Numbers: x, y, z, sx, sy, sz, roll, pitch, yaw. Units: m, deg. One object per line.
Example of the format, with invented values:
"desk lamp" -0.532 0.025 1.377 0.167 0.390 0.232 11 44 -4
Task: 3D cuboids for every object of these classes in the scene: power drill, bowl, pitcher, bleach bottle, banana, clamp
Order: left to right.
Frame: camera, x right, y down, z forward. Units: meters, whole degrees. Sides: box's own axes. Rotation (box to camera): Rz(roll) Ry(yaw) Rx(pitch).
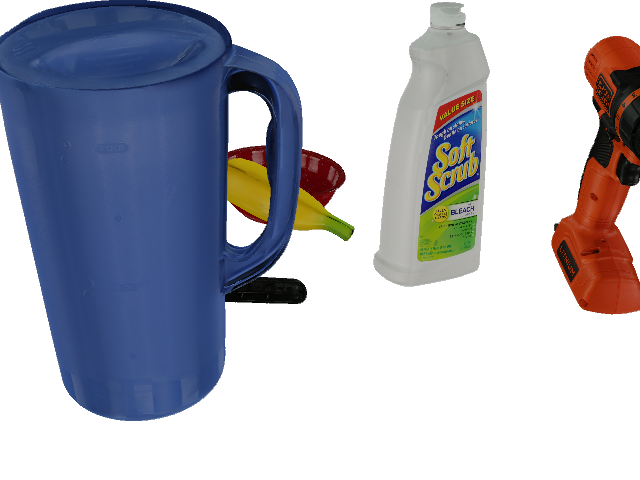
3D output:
"pitcher" -0.105 -0.013 0.645 0.144 0.243 0.149 -25 40 -34
"clamp" -0.142 0.053 1.080 0.210 0.036 0.164 12 21 36
"banana" -0.049 -0.036 0.854 0.069 0.037 0.198 41 -6 -32
"bowl" -0.052 -0.062 1.297 0.162 0.055 0.162 5 26 -2
"bleach bottle" 0.103 -0.089 0.976 0.102 0.251 0.068 -11 24 -26
"power drill" 0.232 -0.039 0.806 0.057 0.188 0.184 3 34 -5
